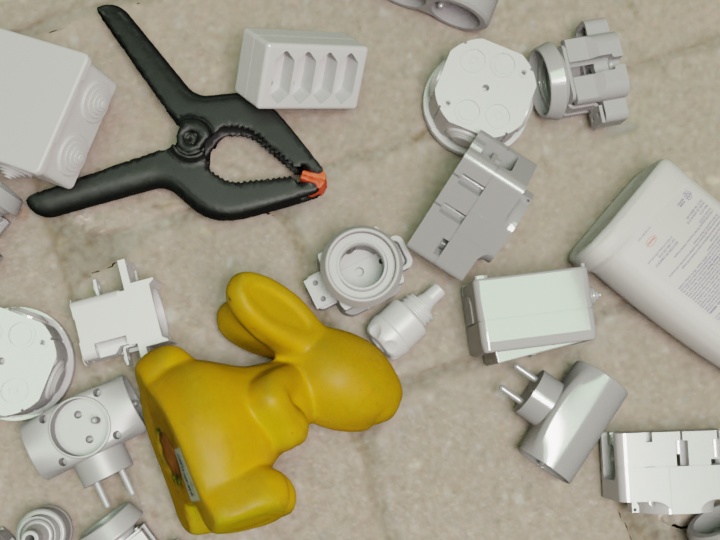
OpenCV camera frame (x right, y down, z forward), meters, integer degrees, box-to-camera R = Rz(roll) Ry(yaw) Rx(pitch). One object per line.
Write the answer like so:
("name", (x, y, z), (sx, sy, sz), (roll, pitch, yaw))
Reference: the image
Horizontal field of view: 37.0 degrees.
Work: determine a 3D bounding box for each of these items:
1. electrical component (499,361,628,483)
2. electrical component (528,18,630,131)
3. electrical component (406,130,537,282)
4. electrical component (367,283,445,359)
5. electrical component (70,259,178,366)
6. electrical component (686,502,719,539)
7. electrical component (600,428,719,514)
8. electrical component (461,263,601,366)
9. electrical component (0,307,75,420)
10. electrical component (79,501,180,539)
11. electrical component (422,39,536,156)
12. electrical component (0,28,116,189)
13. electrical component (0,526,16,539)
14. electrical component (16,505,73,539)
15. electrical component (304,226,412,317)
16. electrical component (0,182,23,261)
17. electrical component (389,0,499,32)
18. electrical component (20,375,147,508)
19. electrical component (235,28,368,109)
("electrical component", (0.137, 0.098, 0.767), (0.079, 0.044, 0.077), (35, 82, 2))
("electrical component", (0.159, -0.142, 0.793), (0.057, 0.058, 0.078), (-11, 83, -7))
("electrical component", (0.082, -0.043, 0.758), (0.056, 0.050, 0.089), (33, 123, 1))
("electrical component", (0.036, 0.034, 0.775), (0.061, 0.035, 0.035), (-42, 87, -10))
("electrical component", (-0.168, 0.037, 0.759), (0.064, 0.042, 0.081), (-15, 83, -1))
("electrical component", (0.307, 0.185, 0.761), (0.138, 0.052, 0.073), (-29, 95, -6))
("electrical component", (0.221, 0.142, 0.763), (0.089, 0.050, 0.055), (-1, 83, -4))
("electrical component", (0.126, 0.033, 0.766), (0.096, 0.061, 0.061), (-7, 83, -4))
("electrical component", (-0.242, 0.064, 0.746), (0.080, 0.051, 0.080), (0, 83, -3))
("electrical component", (-0.160, 0.194, 0.738), (0.066, 0.048, 0.055), (-36, 93, -7))
("electrical component", (0.088, -0.126, 0.790), (0.080, 0.051, 0.080), (0, 82, -3))
("electrical component", (-0.229, -0.111, 0.748), (0.100, 0.048, 0.099), (19, 83, 20))
("electrical component", (-0.225, 0.258, 0.716), (0.150, 0.061, 0.089), (44, 82, 3))
("electrical component", (-0.216, 0.178, 0.727), (0.035, 0.061, 0.035), (0, 83, -3))
("electrical component", (0.000, 0.000, 0.765), (0.078, 0.057, 0.058), (-26, 85, -6))
("electrical component", (-0.276, -0.042, 0.756), (0.078, 0.058, 0.057), (38, 85, 2))
("electrical component", (0.044, -0.239, 0.801), (0.138, 0.052, 0.073), (22, 82, 0))
("electrical component", (-0.182, 0.125, 0.745), (0.077, 0.044, 0.079), (-26, 85, -6))
("electrical component", (-0.051, -0.151, 0.779), (0.083, 0.076, 0.047), (-6, 120, -34))
